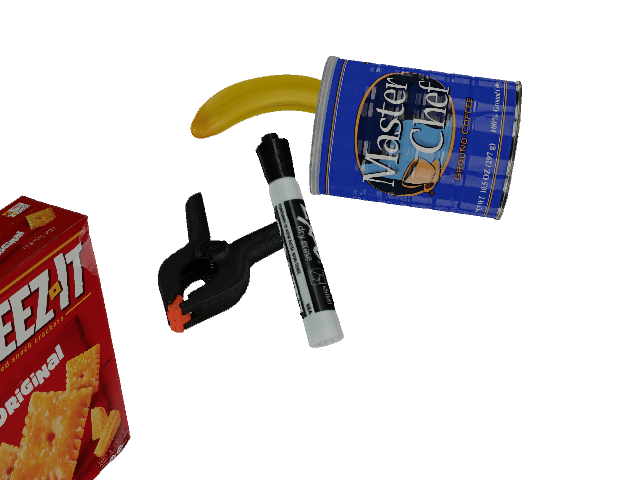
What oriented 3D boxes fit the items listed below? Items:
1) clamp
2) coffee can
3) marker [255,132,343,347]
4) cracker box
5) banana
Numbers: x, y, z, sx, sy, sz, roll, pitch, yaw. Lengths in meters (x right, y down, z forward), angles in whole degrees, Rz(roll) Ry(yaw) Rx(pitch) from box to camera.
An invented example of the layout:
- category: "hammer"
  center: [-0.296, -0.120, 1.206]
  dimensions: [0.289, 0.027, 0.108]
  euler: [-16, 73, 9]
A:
- category: "clamp"
  center: [-0.100, 0.013, 0.947]
  dimensions: [0.120, 0.039, 0.171]
  euler: [12, 38, 28]
- category: "coffee can"
  center: [0.068, -0.075, 0.782]
  dimensions: [0.140, 0.103, 0.103]
  euler: [8, 1, 4]
- category: "marker"
  center: [-0.012, -0.002, 0.578]
  dimensions: [0.020, 0.121, 0.020]
  euler: [-15, -16, -4]
- category: "cracker box"
  center: [-0.217, 0.103, 0.744]
  dimensions: [0.072, 0.214, 0.164]
  euler: [14, 37, 25]
- category: "banana"
  center: [-0.051, -0.141, 1.100]
  dimensions: [0.197, 0.037, 0.070]
  euler: [-8, 48, -29]
